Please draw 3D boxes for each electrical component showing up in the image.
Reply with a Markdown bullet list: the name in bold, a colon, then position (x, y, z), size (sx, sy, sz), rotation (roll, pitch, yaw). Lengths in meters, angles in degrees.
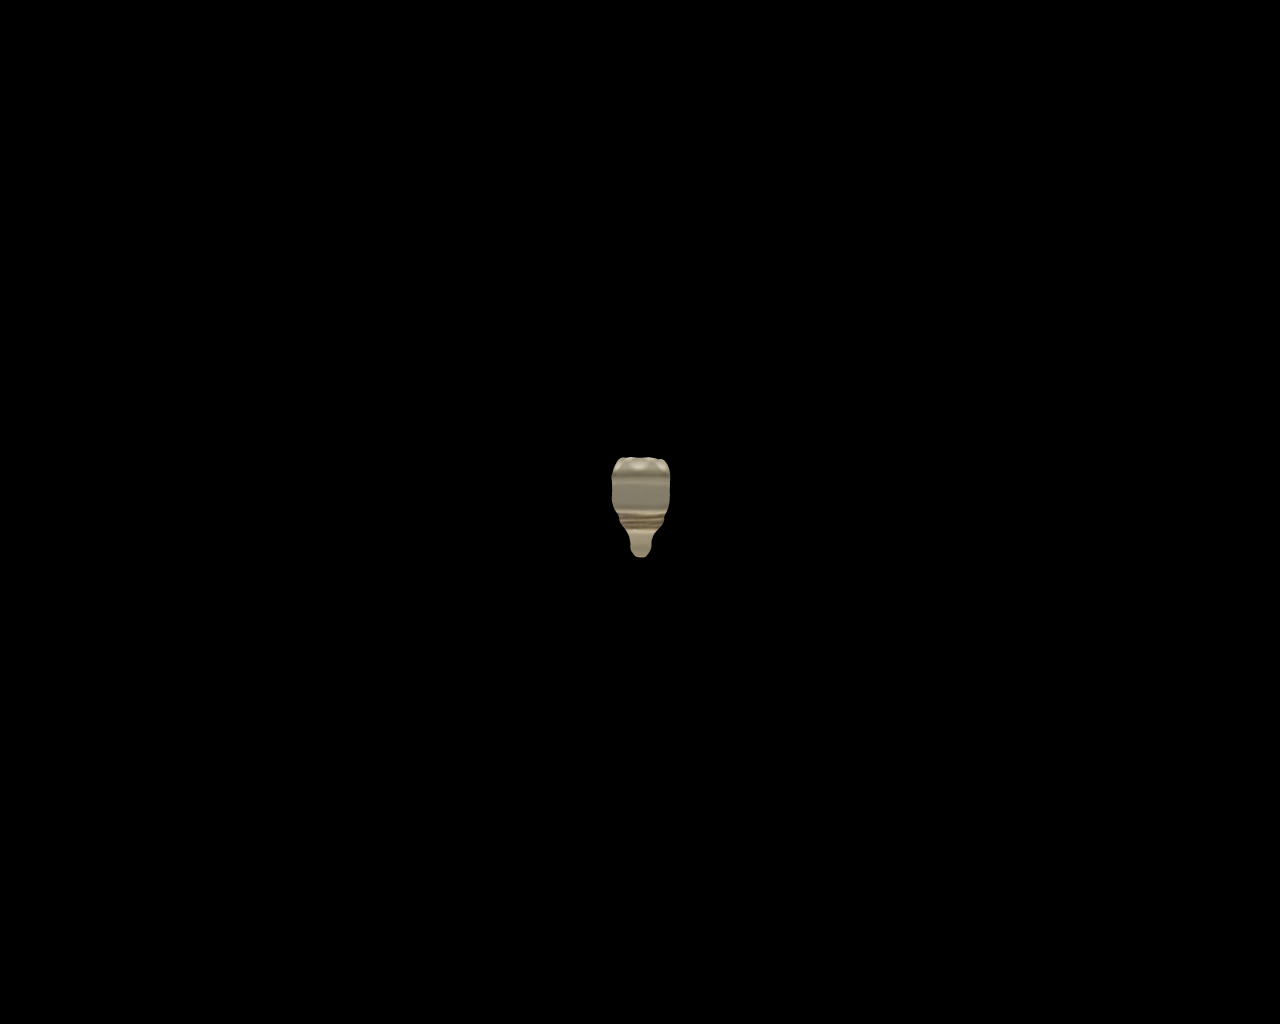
- **electrical component**: position (0.001, -0.003, 0.650), size (0.035, 0.061, 0.035), rotation (0, 0, 0)
